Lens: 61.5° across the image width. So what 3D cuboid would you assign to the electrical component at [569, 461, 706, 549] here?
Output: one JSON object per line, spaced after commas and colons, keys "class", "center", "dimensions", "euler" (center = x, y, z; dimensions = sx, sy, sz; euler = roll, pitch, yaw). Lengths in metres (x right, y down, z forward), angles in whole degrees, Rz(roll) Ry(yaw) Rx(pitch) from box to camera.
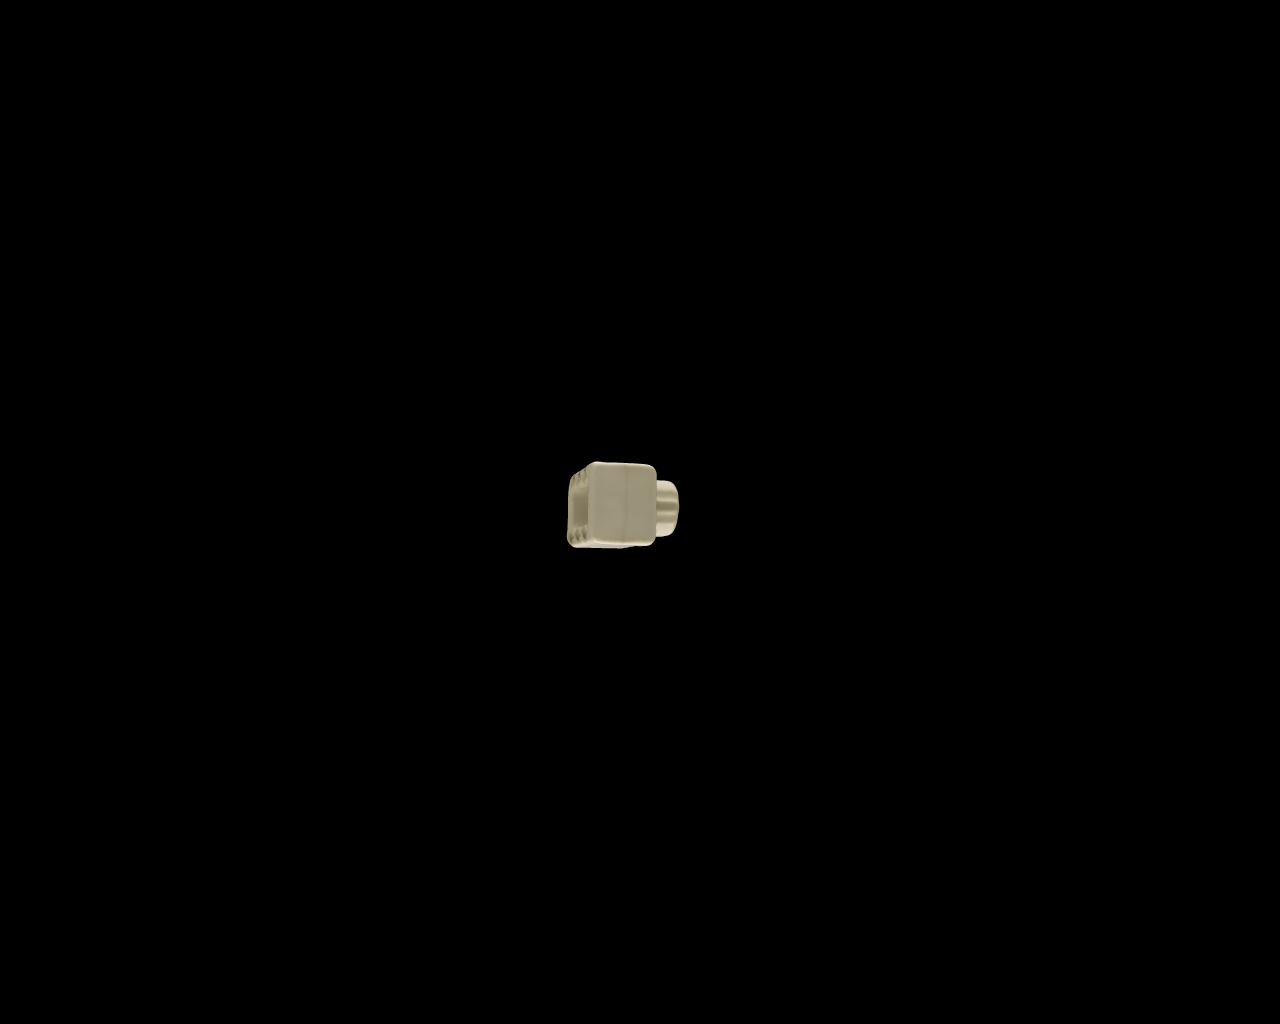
{"class": "electrical component", "center": [0.001, -0.003, 0.650], "dimensions": [0.077, 0.047, 0.065], "euler": [1, -5, -15]}
